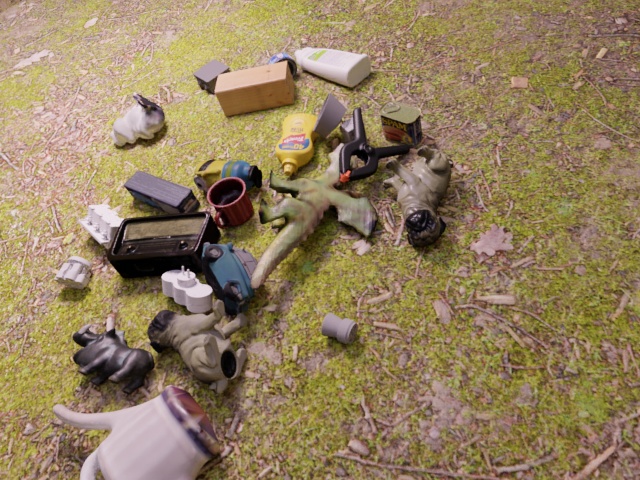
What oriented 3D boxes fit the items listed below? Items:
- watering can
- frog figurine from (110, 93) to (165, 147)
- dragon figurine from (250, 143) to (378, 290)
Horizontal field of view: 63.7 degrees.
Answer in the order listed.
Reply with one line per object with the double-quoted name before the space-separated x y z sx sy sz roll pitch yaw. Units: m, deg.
"watering can" -0.310 0.337 0.869 0.227 0.101 0.352 -40 53 -18
"frog figurine" -0.529 -0.333 1.500 0.139 0.122 0.158 39 106 28
"dragon figurine" 0.003 -0.056 1.109 0.243 0.119 0.420 3 53 8
